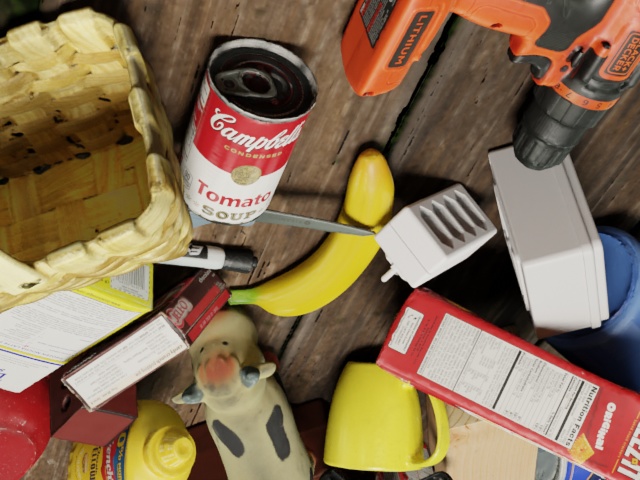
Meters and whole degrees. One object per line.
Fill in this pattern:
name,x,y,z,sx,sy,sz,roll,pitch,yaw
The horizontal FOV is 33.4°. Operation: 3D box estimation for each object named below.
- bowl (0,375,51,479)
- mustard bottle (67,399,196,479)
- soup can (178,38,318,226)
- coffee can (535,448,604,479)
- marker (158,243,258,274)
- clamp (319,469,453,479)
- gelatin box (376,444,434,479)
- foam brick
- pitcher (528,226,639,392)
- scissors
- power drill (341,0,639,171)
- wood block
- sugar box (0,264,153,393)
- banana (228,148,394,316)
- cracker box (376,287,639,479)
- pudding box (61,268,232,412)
bowl,-0.286,0.164,0.880,0.162,0.055,0.162,-16,138,-16
mustard bottle,-0.153,0.184,0.892,0.058,0.096,0.192,15,157,-28
soup can,-0.049,-0.065,0.665,0.068,0.068,0.102,4,141,-21
coffee can,0.286,0.195,1.074,0.140,0.103,0.103,-4,143,-11
marker,-0.103,0.010,0.789,0.121,0.020,0.020,7,139,-24
clamp,0.059,0.252,0.993,0.120,0.039,0.171,3,148,2
gelatin box,0.089,0.244,1.092,0.030,0.089,0.073,-32,139,24
foam brick,-0.183,0.118,0.860,0.051,0.078,0.053,20,131,-34
pitcher,0.289,0.078,0.906,0.242,0.145,0.149,33,81,-40
scissors,-0.070,-0.012,0.751,0.201,0.016,0.096,20,140,-23
power drill,0.112,-0.118,0.652,0.187,0.057,0.185,2,137,-23
wood block,0.154,0.180,1.028,0.091,0.090,0.206,-12,143,-1
sugar box,-0.211,0.055,0.780,0.177,0.048,0.093,-28,142,36
banana,0.008,0.007,0.800,0.069,0.037,0.198,14,136,-33
cracker box,0.156,0.114,0.820,0.214,0.072,0.164,25,176,11
pudding box,-0.129,0.072,0.803,0.114,0.090,0.039,-36,98,26
